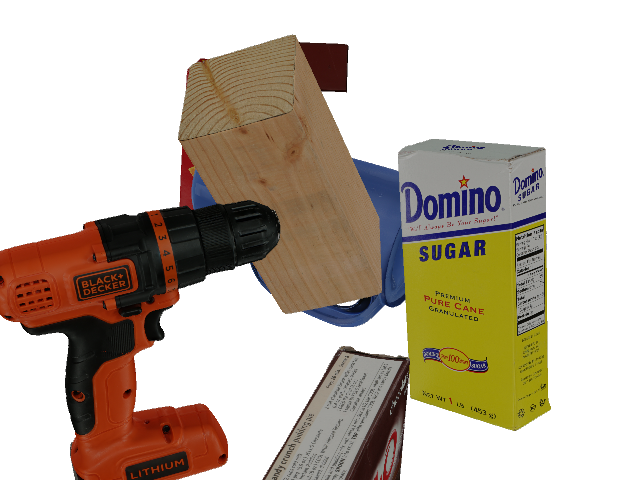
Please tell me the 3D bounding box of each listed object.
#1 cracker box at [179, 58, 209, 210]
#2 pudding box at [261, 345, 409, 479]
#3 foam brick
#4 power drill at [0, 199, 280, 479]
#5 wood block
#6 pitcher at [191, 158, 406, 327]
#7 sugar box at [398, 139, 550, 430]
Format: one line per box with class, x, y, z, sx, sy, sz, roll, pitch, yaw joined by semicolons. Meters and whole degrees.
cracker box;-0.093;-0.114;1.377;0.164;0.214;0.072;9;23;7
pudding box;0.007;0.113;0.467;0.039;0.090;0.113;10;29;13
foam brick;-0.013;-0.187;1.146;0.078;0.051;0.053;0;11;-13
power drill;-0.108;0.069;0.700;0.184;0.188;0.057;-12;27;-13
wood block;-0.025;-0.045;0.841;0.090;0.091;0.206;-13;-45;16
pitcher;-0.011;-0.024;1.085;0.243;0.145;0.149;20;26;22
sugar box;0.099;0.026;0.692;0.048;0.176;0.094;-20;20;-41
